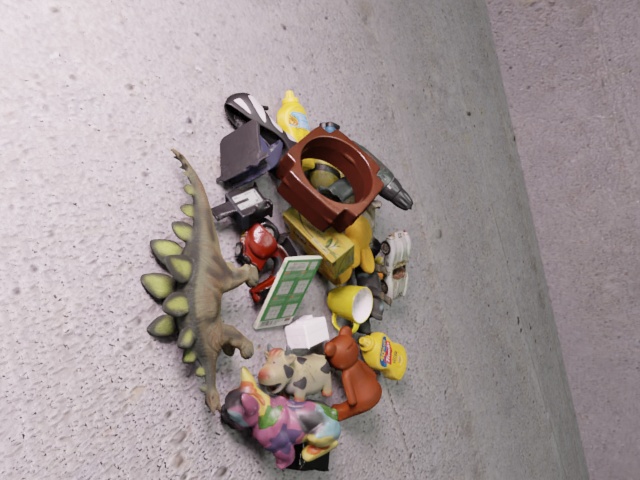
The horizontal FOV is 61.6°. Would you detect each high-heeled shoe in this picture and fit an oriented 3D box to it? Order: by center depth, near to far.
[{"bbox_3d":[-0.122,-0.205,1.177,0.145,0.086,0.248,-24,91,-57],"label":"high-heeled shoe"}]

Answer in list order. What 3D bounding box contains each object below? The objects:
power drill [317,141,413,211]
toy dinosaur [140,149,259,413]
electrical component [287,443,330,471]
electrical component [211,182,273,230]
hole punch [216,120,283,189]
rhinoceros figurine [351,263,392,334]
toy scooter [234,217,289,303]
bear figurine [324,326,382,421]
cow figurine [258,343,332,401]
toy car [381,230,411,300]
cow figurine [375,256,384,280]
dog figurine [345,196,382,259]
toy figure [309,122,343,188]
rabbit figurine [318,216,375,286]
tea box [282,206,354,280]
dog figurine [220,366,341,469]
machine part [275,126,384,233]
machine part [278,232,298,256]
[{"bbox_3d":[0.103,-0.117,1.295,0.207,0.086,0.232,-42,94,-27],"label":"power drill"},{"bbox_3d":[-0.214,0.070,0.975,0.198,0.105,0.471,12,67,-48],"label":"toy dinosaur"},{"bbox_3d":[-0.023,0.431,1.172,0.114,0.058,0.134,29,60,-48],"label":"electrical component"},{"bbox_3d":[-0.160,-0.061,1.082,0.119,0.047,0.075,-31,64,-26],"label":"electrical component"},{"bbox_3d":[-0.141,-0.166,1.112,0.092,0.142,0.116,34,44,-49],"label":"hole punch"},{"bbox_3d":[0.123,0.146,1.387,0.073,0.112,0.190,25,64,-66],"label":"rhinoceros figurine"},{"bbox_3d":[-0.119,0.051,1.127,0.135,0.075,0.183,-47,113,-27],"label":"toy scooter"},{"bbox_3d":[0.058,0.315,1.278,0.195,0.132,0.120,55,40,-6],"label":"bear figurine"},{"bbox_3d":[-0.052,0.282,1.149,0.195,0.086,0.127,6,82,-50],"label":"cow figurine"},{"bbox_3d":[0.203,0.069,1.440,0.073,0.056,0.201,-16,118,-33],"label":"toy car"},{"bbox_3d":[0.205,0.080,1.557,0.098,0.068,0.167,62,41,-31],"label":"cow figurine"},{"bbox_3d":[0.104,-0.051,1.453,0.172,0.121,0.190,-89,175,-49],"label":"dog figurine"},{"bbox_3d":[0.012,-0.210,1.363,0.089,0.082,0.180,7,81,-37],"label":"toy figure"},{"bbox_3d":[0.075,0.024,1.319,0.173,0.122,0.162,-55,129,-20],"label":"rabbit figurine"},{"bbox_3d":[-0.002,-0.004,1.195,0.068,0.170,0.098,-40,158,-16],"label":"tea box"},{"bbox_3d":[-0.079,0.330,1.031,0.109,0.192,0.219,-99,164,-56],"label":"dog figurine"},{"bbox_3d":[0.020,-0.129,1.152,0.201,0.087,0.201,43,51,-1],"label":"machine part"},{"bbox_3d":[-0.071,0.052,1.221,0.084,0.039,0.138,-37,112,-45],"label":"machine part"}]
